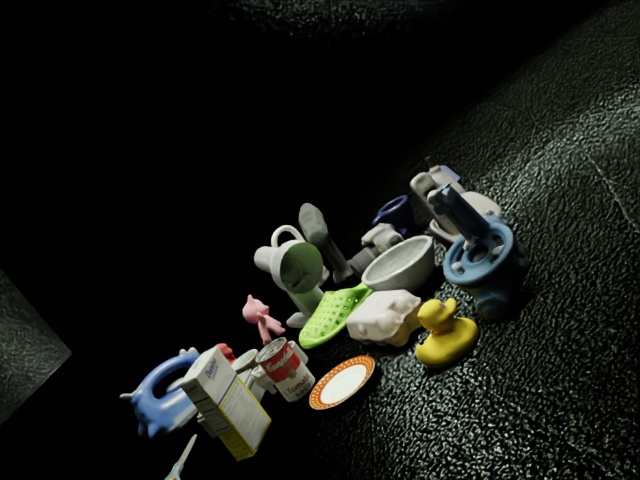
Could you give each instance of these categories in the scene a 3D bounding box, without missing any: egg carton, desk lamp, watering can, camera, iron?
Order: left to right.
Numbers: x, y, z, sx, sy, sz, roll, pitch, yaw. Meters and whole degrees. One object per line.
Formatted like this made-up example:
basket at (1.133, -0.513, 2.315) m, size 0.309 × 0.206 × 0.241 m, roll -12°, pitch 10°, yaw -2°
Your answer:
iron at (-0.329, 0.335, 1.331) m, size 0.259 × 0.141 × 0.118 m, roll -43°, pitch 14°, yaw -34°
desk lamp at (-0.059, 0.101, 1.339) m, size 0.118 × 0.214 × 0.202 m, roll -41°, pitch 13°, yaw -27°
watering can at (-0.070, 0.050, 1.621) m, size 0.172 × 0.194 × 0.101 m, roll -23°, pitch 16°, yaw 43°
camera at (0.130, 0.029, 1.380) m, size 0.137 × 0.101 × 0.143 m, roll -36°, pitch 12°, yaw -8°
egg carton at (0.116, 0.144, 1.037) m, size 0.107 × 0.069 × 0.150 m, roll -41°, pitch 13°, yaw -28°

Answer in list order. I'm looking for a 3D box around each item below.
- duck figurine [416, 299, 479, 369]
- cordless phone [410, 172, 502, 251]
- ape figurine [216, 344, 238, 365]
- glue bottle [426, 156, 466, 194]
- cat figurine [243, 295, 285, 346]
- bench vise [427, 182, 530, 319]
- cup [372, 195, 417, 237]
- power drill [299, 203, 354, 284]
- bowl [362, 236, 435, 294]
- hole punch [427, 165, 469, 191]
duck figurine at (0.178, 0.134, 0.863) m, size 0.105 × 0.086 × 0.077 m, roll -38°, pitch 12°, yaw -15°
cordless phone at (0.277, -0.078, 1.190) m, size 0.148 × 0.185 × 0.094 m, roll -41°, pitch 13°, yaw -27°
ape figurine at (-0.215, 0.283, 1.345) m, size 0.076 × 0.092 × 0.077 m, roll -35°, pitch 12°, yaw 1°
glue bottle at (0.296, -0.124, 1.350) m, size 0.037 × 0.173 × 0.078 m, roll -43°, pitch 14°, yaw -33°
cat figurine at (-0.154, 0.196, 1.460) m, size 0.067 × 0.118 × 0.127 m, roll -37°, pitch 12°, yaw -10°
bench vise at (0.240, -0.006, 0.917) m, size 0.121 × 0.220 × 0.207 m, roll -31°, pitch 12°, yaw 19°
cup at (0.202, -0.048, 1.503) m, size 0.118 × 0.095 × 0.091 m, roll -38°, pitch 12°, yaw -13°
power drill at (0.014, 0.005, 1.531) m, size 0.075 × 0.208 × 0.229 m, roll -34°, pitch 12°, yaw 4°
bowl at (0.173, 0.067, 1.176) m, size 0.167 × 0.075 × 0.167 m, roll -33°, pitch 12°, yaw 8°
hole punch at (0.329, -0.145, 1.551) m, size 0.108 × 0.091 × 0.101 m, roll -35°, pitch 12°, yaw -1°
